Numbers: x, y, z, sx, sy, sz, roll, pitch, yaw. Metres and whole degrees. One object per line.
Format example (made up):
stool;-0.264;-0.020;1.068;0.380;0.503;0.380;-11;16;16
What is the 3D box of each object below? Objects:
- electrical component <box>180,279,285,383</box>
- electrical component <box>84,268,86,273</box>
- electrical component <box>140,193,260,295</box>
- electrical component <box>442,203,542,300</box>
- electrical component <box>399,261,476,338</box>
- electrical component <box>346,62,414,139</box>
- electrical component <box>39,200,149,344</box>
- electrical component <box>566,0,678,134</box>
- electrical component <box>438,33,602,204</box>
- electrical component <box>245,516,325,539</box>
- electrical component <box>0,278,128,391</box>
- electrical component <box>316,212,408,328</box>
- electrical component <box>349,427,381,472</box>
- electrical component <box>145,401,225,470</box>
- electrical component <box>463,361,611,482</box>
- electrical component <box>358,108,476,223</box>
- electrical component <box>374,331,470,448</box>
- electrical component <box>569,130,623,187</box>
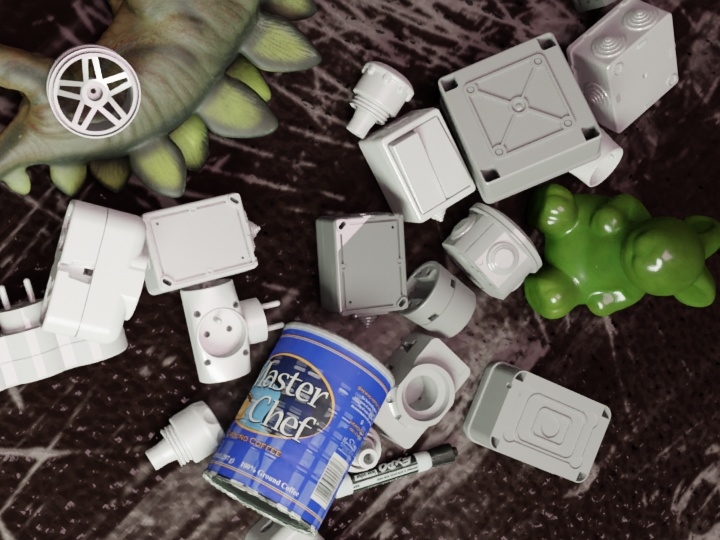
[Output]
electrical component;-0.101;0.045;0.882;0.079;0.044;0.077;-14;99;-20
electrical component;-0.194;-0.002;0.837;0.045;0.055;0.045;-2;95;-21
electrical component;-0.127;-0.021;0.857;0.096;0.061;0.061;-15;91;-23
electrical component;0.116;-0.016;0.942;0.051;0.080;0.080;-45;108;-6
electrical component;0.068;0.027;0.941;0.047;0.055;0.055;34;82;-24
electrical component;0.012;-0.142;0.911;0.048;0.048;0.062;33;89;-20
electrical component;-0.190;0.002;0.778;0.059;0.054;0.095;15;89;-20
electrical component;0.240;-0.184;0.970;0.100;0.048;0.099;-41;139;-13
electrical component;0.135;-0.129;0.916;0.109;0.056;0.108;-23;73;3
electrical component;-0.047;0.251;0.912;0.054;0.059;0.095;-43;107;-13
electrical component;-0.254;0.044;0.820;0.138;0.052;0.073;-17;100;-19
electrical component;0.000;0.000;0.908;0.062;0.061;0.096;-6;96;-20
electrical component;-0.002;0.152;0.919;0.043;0.062;0.043;-3;99;-18
electrical component;-0.143;0.138;0.874;0.062;0.043;0.043;-32;105;-15
electrical component;0.160;0.138;0.982;0.113;0.057;0.078;24;86;-21
electrical component;0.053;-0.084;0.921;0.062;0.061;0.096;-31;104;-16
electrical component;0.046;0.104;0.937;0.050;0.056;0.089;44;79;-18
electrical component;0.201;-0.115;0.975;0.079;0.077;0.043;-2;132;-57
